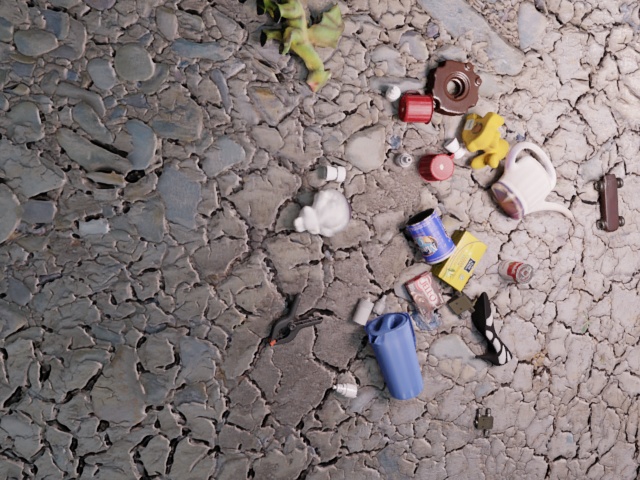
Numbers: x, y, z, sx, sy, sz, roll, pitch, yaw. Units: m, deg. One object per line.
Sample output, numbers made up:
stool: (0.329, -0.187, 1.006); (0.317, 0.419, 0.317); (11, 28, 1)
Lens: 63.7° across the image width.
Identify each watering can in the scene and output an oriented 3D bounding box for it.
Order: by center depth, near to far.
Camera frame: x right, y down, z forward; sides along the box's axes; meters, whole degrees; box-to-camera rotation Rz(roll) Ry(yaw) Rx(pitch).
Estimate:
watering can: (0.682, -0.147, 1.657); (0.225, 0.105, 0.343); (-41, 110, -8)

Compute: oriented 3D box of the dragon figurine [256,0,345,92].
dragon figurine: (-0.043, -0.628, 1.453); (0.244, 0.122, 0.408); (-7, 98, -31)

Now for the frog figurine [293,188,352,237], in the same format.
frog figurine: (0.004, -0.074, 1.477); (0.160, 0.124, 0.135); (-16, 119, -24)
